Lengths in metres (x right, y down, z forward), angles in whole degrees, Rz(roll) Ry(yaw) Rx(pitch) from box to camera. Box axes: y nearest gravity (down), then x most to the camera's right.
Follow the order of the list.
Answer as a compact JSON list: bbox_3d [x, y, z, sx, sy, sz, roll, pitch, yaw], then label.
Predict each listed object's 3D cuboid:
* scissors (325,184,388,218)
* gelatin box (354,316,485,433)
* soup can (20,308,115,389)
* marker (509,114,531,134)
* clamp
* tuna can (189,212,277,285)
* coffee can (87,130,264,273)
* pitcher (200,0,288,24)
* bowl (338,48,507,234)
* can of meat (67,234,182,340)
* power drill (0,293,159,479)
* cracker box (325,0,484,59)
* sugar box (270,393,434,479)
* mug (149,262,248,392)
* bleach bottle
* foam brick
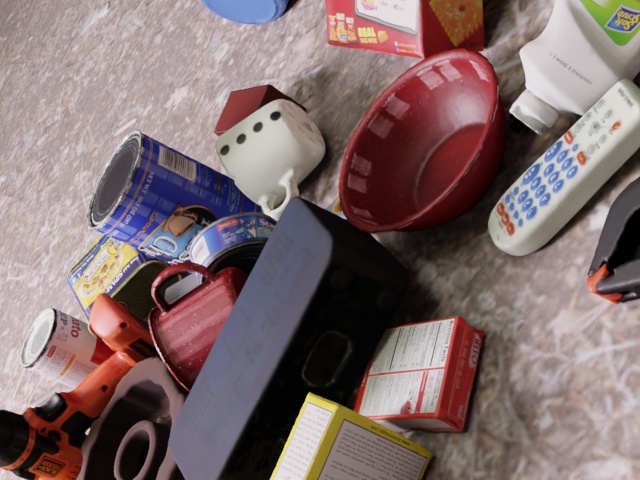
[{"bbox_3d":[-0.006,0.001,0.941,0.202,0.016,0.096,-23,49,49],"label":"scissors"},{"bbox_3d":[0.069,0.096,0.745,0.089,0.030,0.073,-14,52,49],"label":"gelatin box"},{"bbox_3d":[-0.246,0.120,1.095,0.069,0.102,0.068,-38,36,34],"label":"soup can"},{"bbox_3d":[0.182,-0.125,0.778,0.121,0.020,0.020,-49,33,17],"label":"marker"},{"bbox_3d":[0.221,-0.035,0.629,0.172,0.039,0.120,-41,35,27],"label":"clamp"},{"bbox_3d":[-0.071,0.015,0.950,0.086,0.086,0.034,-42,52,27],"label":"tuna can"},{"bbox_3d":[-0.136,-0.029,1.019,0.103,0.140,0.103,-42,33,36],"label":"coffee can"},{"bbox_3d":[-0.057,-0.377,1.234,0.149,0.144,0.242,-27,46,59],"label":"pitcher"},{"bbox_3d":[0.089,-0.065,0.822,0.162,0.055,0.162,-34,39,33],"label":"bowl"},{"bbox_3d":[-0.201,0.039,1.076,0.102,0.057,0.084,-45,48,6],"label":"can of meat"},{"bbox_3d":[-0.238,0.142,1.005,0.187,0.184,0.057,-47,56,-2],"label":"power drill"},{"bbox_3d":[0.067,-0.269,0.910,0.164,0.072,0.214,25,123,59],"label":"cracker box"},{"bbox_3d":[-0.001,0.199,0.696,0.048,0.093,0.176,14,76,58],"label":"sugar box"},{"bbox_3d":[-0.093,0.067,0.911,0.081,0.117,0.093,-33,17,12],"label":"mug"},{"bbox_3d":[0.211,-0.185,0.721,0.103,0.068,0.251,41,103,20],"label":"bleach bottle"},{"bbox_3d":[-0.061,-0.121,1.083,0.078,0.053,0.051,2,66,55],"label":"foam brick"}]
